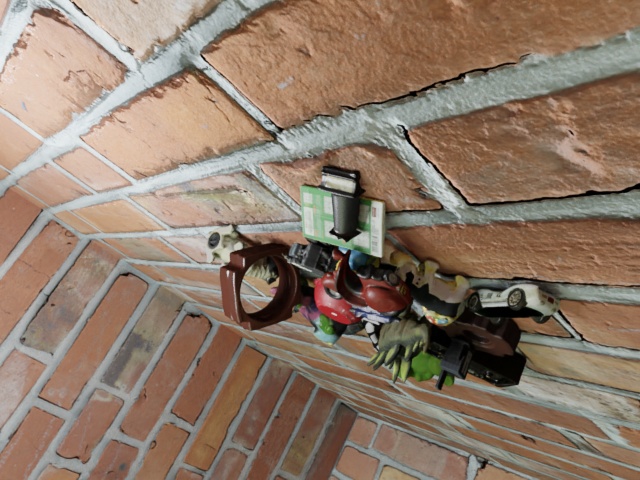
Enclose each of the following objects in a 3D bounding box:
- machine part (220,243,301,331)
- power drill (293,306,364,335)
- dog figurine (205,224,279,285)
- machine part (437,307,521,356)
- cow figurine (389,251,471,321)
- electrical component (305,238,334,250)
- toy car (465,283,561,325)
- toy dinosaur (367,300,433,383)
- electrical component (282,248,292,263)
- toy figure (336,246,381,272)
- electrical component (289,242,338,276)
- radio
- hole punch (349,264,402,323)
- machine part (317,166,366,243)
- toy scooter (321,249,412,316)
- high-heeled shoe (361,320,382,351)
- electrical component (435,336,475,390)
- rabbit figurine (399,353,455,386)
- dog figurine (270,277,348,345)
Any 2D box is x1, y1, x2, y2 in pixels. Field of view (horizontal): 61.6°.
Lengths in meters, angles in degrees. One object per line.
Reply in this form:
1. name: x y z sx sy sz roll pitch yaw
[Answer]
1. machine part: -0.152 0.117 1.383 0.087 0.201 0.201 15 113 50
2. power drill: 0.025 0.228 1.662 0.207 0.086 0.232 22 163 -6
3. dog figurine: -0.212 0.043 1.503 0.190 0.121 0.172 26 -157 -51
4. machine part: 0.349 0.196 1.181 0.179 0.056 0.179 23 160 9
5. cow figurine: 0.202 0.090 1.055 0.167 0.098 0.068 25 166 7
6. electrical component: -0.002 -0.004 1.196 0.063 0.021 0.094 18 163 24
7. toy car: 0.350 0.118 0.994 0.073 0.056 0.202 28 162 -15
8. toy dinosaur: 0.198 0.226 1.246 0.105 0.198 0.471 23 161 4
9. electrical component: -0.044 0.042 1.331 0.102 0.045 0.078 6 149 46
10. toy figure: 0.084 0.034 1.098 0.082 0.089 0.180 52 164 34
11. electrical component: -0.004 0.047 1.229 0.134 0.058 0.115 23 170 -12
12. radio: 0.373 0.280 1.325 0.230 0.073 0.131 27 160 6
13. hole punch: 0.131 0.114 1.179 0.142 0.116 0.092 9 133 43
14. machine part: 0.039 -0.063 0.934 0.084 0.039 0.138 10 127 25
15. toy scooter: 0.080 0.073 1.008 0.184 0.075 0.135 11 140 25
16. high-heeled shoe: 0.145 0.251 1.551 0.145 0.086 0.248 31 156 2
17. electrical component: 0.302 0.284 1.206 0.048 0.119 0.074 14 157 34
18. rabbit figurine: 0.317 0.356 1.513 0.159 0.121 0.170 28 164 -20
19. dog figurine: -0.031 0.177 1.497 0.219 0.108 0.192 32 -161 -9
